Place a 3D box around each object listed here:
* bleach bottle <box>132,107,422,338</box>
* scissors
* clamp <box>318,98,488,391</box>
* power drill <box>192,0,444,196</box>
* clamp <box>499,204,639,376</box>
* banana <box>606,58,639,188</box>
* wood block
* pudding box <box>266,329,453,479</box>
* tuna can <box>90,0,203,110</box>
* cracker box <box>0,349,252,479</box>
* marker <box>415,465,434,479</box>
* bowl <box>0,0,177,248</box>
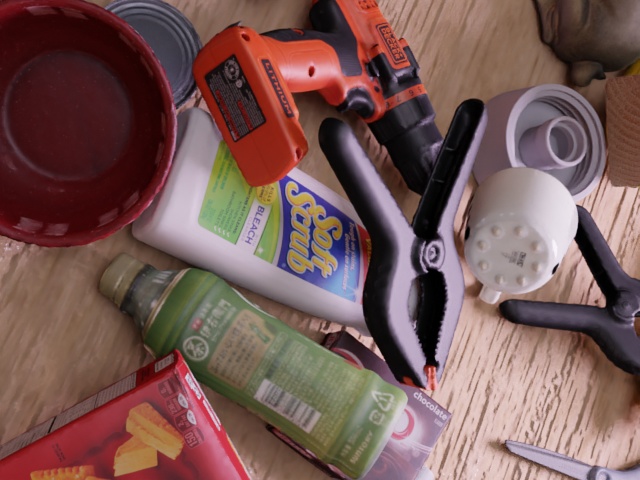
[{"bbox_3d":[-0.005,0.001,0.781,0.250,0.068,0.102,24,72,-23],"label":"bleach bottle"},{"bbox_3d":[0.237,0.218,0.889,0.201,0.016,0.096,7,82,-23],"label":"scissors"},{"bbox_3d":[0.073,0.001,0.756,0.164,0.036,0.210,-22,111,-41],"label":"clamp"},{"bbox_3d":[0.009,-0.097,0.766,0.187,0.057,0.184,-25,85,-49],"label":"power drill"},{"bbox_3d":[0.244,0.048,0.877,0.171,0.039,0.120,27,76,2],"label":"clamp"},{"bbox_3d":[0.302,-0.142,0.948,0.069,0.037,0.197,47,69,-35],"label":"banana"},{"bbox_3d":[0.340,-0.097,0.898,0.205,0.090,0.091,-8,96,-38],"label":"wood block"},{"bbox_3d":[0.030,0.135,0.793,0.113,0.039,0.090,39,71,-15],"label":"pudding box"},{"bbox_3d":[-0.127,-0.126,0.755,0.086,0.034,0.086,3,83,-23],"label":"tuna can"},{"bbox_3d":[-0.142,0.192,0.663,0.213,0.072,0.164,-29,95,-6],"label":"cracker box"},{"bbox_3d":[0.044,0.220,0.801,0.020,0.020,0.121,45,69,-13],"label":"marker"},{"bbox_3d":[-0.171,-0.079,0.699,0.162,0.055,0.162,0,102,1],"label":"bowl"}]
